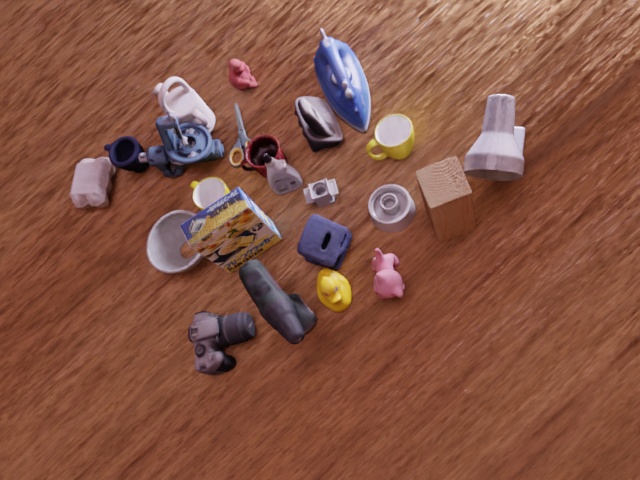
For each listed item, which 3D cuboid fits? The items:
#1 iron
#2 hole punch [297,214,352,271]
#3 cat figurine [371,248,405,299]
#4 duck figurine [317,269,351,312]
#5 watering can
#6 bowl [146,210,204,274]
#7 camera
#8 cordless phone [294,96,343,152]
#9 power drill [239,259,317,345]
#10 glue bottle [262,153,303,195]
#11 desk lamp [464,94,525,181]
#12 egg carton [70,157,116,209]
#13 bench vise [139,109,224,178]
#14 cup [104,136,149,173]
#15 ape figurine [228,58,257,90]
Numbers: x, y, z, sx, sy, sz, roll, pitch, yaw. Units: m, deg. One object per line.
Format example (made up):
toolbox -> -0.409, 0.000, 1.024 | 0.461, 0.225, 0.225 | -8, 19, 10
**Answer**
iron -> 0.056, -0.403, 1.434 | 0.118, 0.142, 0.258 | -24, 66, 7
hole punch -> 0.012, 0.005, 1.328 | 0.100, 0.091, 0.109 | 17, 76, 21
cat figurine -> 0.143, 0.078, 1.249 | 0.067, 0.118, 0.127 | -18, 67, 10
duck figurine -> 0.023, 0.107, 1.291 | 0.077, 0.086, 0.104 | -29, 65, 5
watering can -> -0.369, -0.356, 1.512 | 0.172, 0.194, 0.101 | 10, 74, 20
bowl -> -0.345, 0.013, 1.438 | 0.167, 0.075, 0.167 | -5, 70, 15
camera -> -0.223, 0.225, 1.313 | 0.136, 0.101, 0.143 | -15, 67, 11
cordless phone -> -0.019, -0.313, 1.399 | 0.094, 0.185, 0.147 | -27, 66, 6
power drill -> -0.081, 0.148, 1.239 | 0.075, 0.209, 0.229 | -41, 65, -1
glue bottle -> -0.101, -0.165, 1.377 | 0.078, 0.173, 0.037 | -19, 67, 9
desk lamp -> 0.379, -0.201, 1.227 | 0.117, 0.214, 0.203 | 6, 73, 18
egg carton -> -0.627, -0.158, 1.585 | 0.107, 0.069, 0.150 | -3, 70, 15
bench vise -> -0.375, -0.237, 1.456 | 0.207, 0.220, 0.121 | -31, 65, 4
cup -> -0.523, -0.226, 1.565 | 0.117, 0.095, 0.092 | 15, 76, 21
ape figurine -> -0.220, -0.457, 1.561 | 0.076, 0.092, 0.078 | 2, 72, 17
